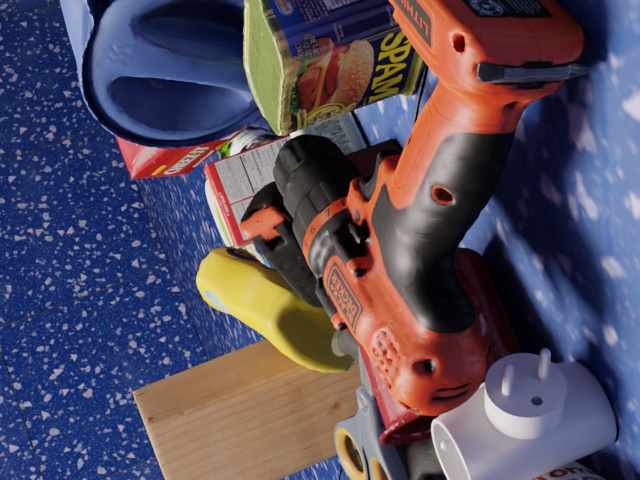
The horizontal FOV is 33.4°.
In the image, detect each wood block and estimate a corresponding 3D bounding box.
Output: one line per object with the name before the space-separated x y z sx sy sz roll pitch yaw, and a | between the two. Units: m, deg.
wood block | -0.043 0.143 0.911 0.091 0.206 0.090 -142 33 -68

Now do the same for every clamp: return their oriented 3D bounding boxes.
clamp | -0.005 0.001 0.760 0.209 0.036 0.164 37 -154 -61

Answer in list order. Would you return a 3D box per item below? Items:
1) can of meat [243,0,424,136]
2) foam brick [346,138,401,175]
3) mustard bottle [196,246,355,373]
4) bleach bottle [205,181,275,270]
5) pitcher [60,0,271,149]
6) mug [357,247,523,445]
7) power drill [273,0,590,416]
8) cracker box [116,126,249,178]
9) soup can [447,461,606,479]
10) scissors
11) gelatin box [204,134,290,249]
can of meat | 0.007 -0.105 0.567 0.102 0.084 0.057 100 147 -68
foam brick | 0.040 -0.014 0.655 0.053 0.051 0.078 85 161 -48
mustard bottle | -0.049 0.047 0.885 0.096 0.058 0.192 32 176 -36
bleach bottle | -0.040 -0.009 0.996 0.251 0.068 0.102 30 140 69
pitcher | -0.103 -0.179 0.671 0.149 0.144 0.243 102 151 -49
mug | 0.064 0.052 0.566 0.117 0.093 0.081 98 154 -67
power drill | 0.037 -0.043 0.480 0.184 0.057 0.188 57 146 41
cracker box | -0.116 -0.178 0.826 0.164 0.071 0.214 -32 76 38
soup can | 0.114 0.142 0.543 0.102 0.068 0.068 -159 50 -74
scissors | 0.025 0.102 0.687 0.096 0.016 0.202 25 133 60
gelatin box | -0.042 -0.041 0.882 0.030 0.089 0.073 143 106 -80
